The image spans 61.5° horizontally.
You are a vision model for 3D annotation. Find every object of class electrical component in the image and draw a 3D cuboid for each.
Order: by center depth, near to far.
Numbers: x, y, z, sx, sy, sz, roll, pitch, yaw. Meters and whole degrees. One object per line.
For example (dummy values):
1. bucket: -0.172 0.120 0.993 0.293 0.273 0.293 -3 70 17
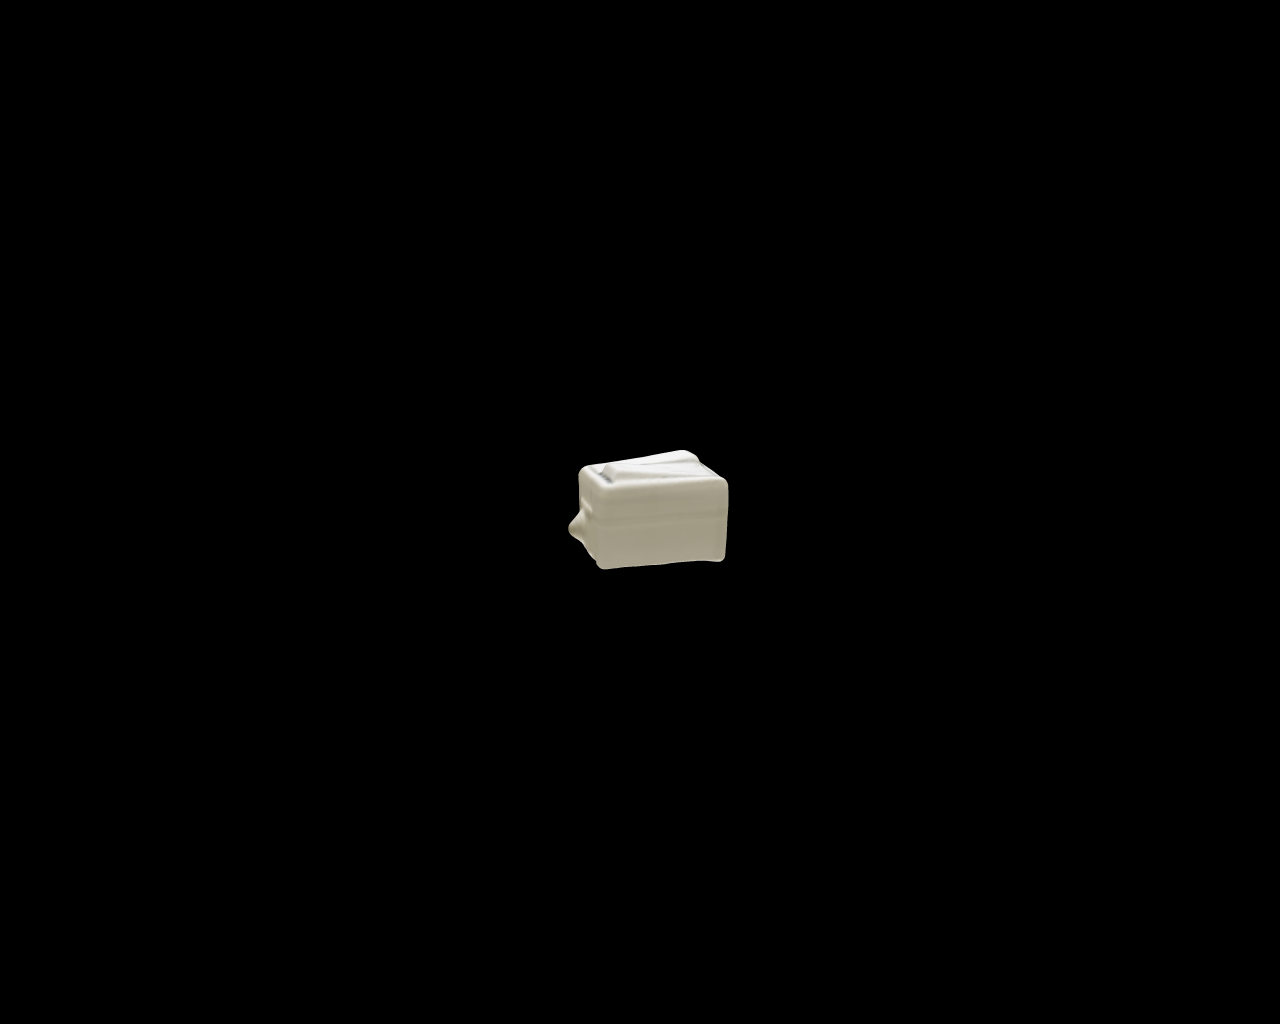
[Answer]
1. electrical component: 0.001 -0.003 0.650 0.096 0.061 0.062 -4 16 -14
